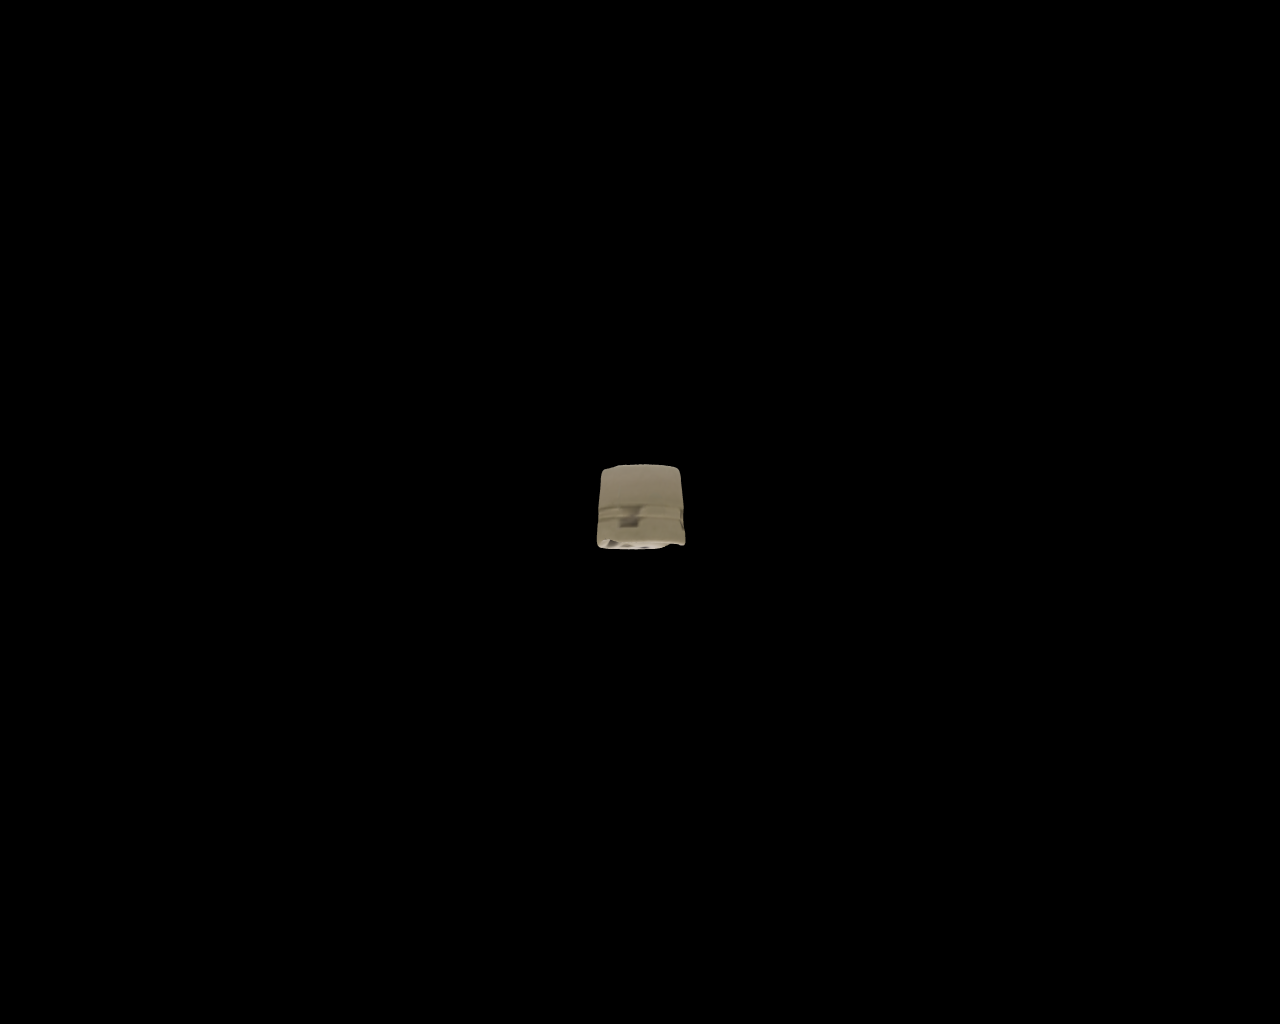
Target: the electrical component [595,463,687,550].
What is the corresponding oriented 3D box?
[{"bbox_3d":[0.001,-0.003,0.650,0.055,0.047,0.055,0,-7,0],"label":"electrical component"}]
